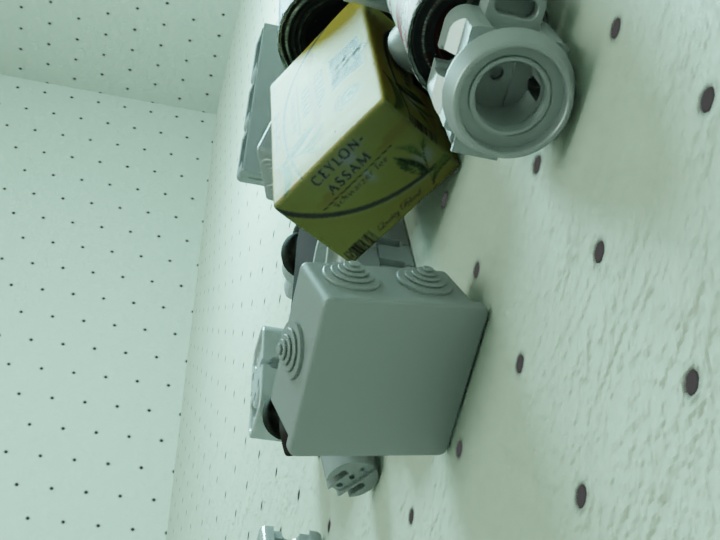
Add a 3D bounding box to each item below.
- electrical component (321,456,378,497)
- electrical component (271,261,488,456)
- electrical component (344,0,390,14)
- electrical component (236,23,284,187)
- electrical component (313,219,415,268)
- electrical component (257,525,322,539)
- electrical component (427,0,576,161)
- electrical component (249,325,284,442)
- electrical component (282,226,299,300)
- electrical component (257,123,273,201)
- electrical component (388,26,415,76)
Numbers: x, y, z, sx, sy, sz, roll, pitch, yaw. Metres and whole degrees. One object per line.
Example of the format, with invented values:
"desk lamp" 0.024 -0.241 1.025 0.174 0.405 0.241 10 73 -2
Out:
"electrical component" -0.008 0.120 0.706 0.046 0.040 0.040 -104 25 -50
"electrical component" 0.007 0.045 0.547 0.048 0.100 0.099 -127 46 -57
"electrical component" 0.044 -0.225 0.645 0.150 0.062 0.089 134 149 -70
"electrical component" -0.067 -0.157 1.074 0.062 0.089 0.150 150 128 -75
"electrical component" 0.000 0.000 0.714 0.089 0.056 0.050 -99 22 -57
"electrical component" -0.059 0.250 0.820 0.055 0.050 0.089 -106 27 -65
"electrical component" 0.063 -0.083 0.476 0.057 0.058 0.078 -98 20 -62
"electrical component" -0.060 0.098 0.917 0.095 0.059 0.053 -92 16 -44
"electrical component" -0.048 -0.005 0.983 0.081 0.043 0.043 113 162 -50
"electrical component" -0.050 -0.109 0.946 0.099 0.048 0.099 87 -156 -62
"electrical component" 0.045 -0.148 0.640 0.055 0.045 0.045 118 158 -57
